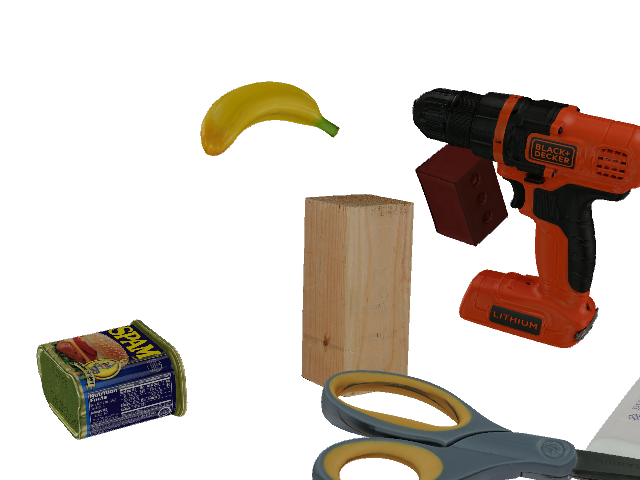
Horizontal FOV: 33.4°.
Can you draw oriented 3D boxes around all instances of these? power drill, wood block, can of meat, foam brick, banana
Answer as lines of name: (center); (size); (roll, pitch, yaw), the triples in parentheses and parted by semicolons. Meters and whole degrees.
power drill: (0.152, -0.020, 0.818); (0.185, 0.188, 0.057); (17, 34, 26)
wood block: (0.039, 0.057, 1.183); (0.090, 0.206, 0.091); (-5, 12, -34)
can of meat: (-0.163, 0.106, 0.822); (0.083, 0.057, 0.102); (-12, 20, -30)
foam brick: (0.134, -0.045, 1.004); (0.053, 0.078, 0.051); (-40, 37, -23)
banana: (-0.056, -0.120, 1.009); (0.070, 0.037, 0.197); (42, 33, 22)

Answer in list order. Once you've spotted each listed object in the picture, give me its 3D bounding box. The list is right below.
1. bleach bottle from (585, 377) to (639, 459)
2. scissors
bleach bottle: (0.245, 0.095, 0.630); (0.103, 0.068, 0.250); (18, 30, 31)
scissors: (0.084, 0.102, 0.449); (0.202, 0.016, 0.096); (16, 33, 23)
